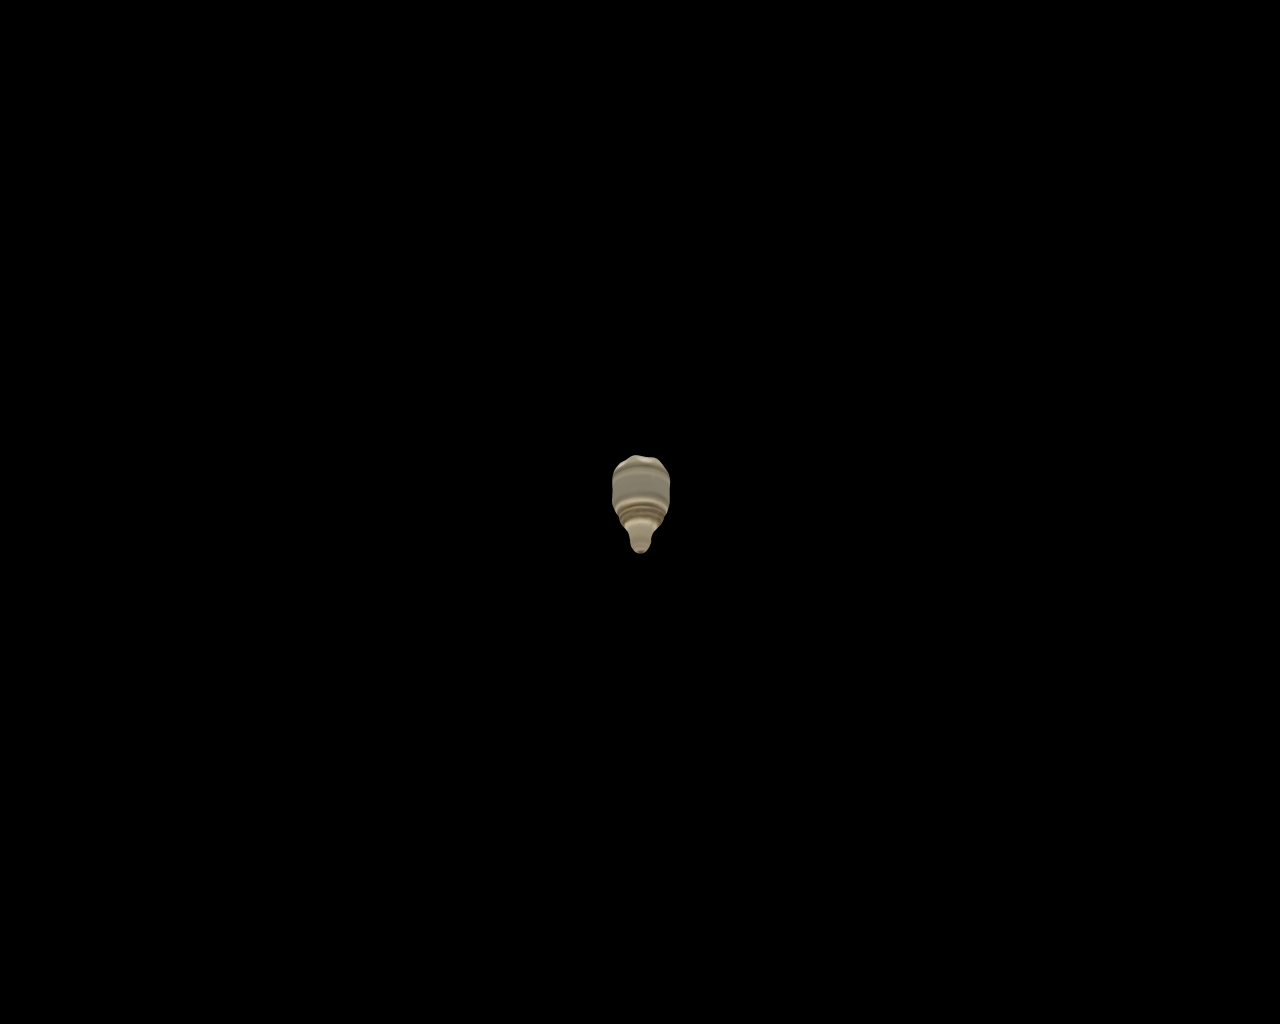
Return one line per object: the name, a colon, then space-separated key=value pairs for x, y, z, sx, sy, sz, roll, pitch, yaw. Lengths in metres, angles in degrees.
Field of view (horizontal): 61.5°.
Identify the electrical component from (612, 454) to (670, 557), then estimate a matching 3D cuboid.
electrical component: x=0.001 y=-0.003 z=0.650 sx=0.035 sy=0.061 sz=0.035 roll=0 pitch=-29 yaw=0
